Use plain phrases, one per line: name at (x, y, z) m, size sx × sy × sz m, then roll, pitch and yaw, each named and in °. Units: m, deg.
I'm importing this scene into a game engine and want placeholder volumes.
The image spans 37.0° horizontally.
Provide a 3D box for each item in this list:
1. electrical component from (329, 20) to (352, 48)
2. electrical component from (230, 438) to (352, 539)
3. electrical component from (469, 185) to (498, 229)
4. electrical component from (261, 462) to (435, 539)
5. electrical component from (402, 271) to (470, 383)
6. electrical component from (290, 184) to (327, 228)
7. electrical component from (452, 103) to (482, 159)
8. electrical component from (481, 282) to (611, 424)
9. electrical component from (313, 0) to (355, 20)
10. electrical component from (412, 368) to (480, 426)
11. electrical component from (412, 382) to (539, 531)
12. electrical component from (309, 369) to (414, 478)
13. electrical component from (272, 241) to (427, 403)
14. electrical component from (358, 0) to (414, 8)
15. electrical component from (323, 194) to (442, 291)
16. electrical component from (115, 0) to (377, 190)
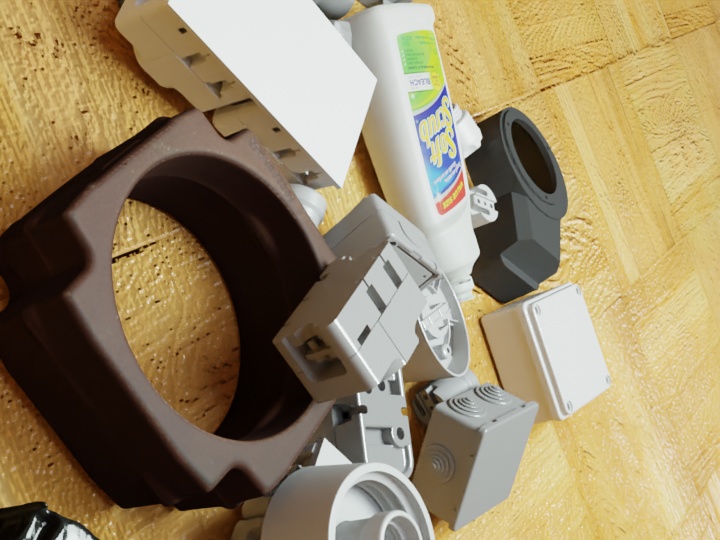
electrical component at (-0.028, -0.166, 0.853) m, size 0.043 × 0.043 × 0.062 m, roll -14°, pitch 105°, yaw -54°
electrical component at (-0.038, 0.194, 0.664) m, size 0.089 × 0.062 × 0.150 m, roll 47°, pitch 43°, yaw -29°
electrical component at (0.094, -0.053, 0.955) m, size 0.040 × 0.046 × 0.040 m, roll 25°, pitch 56°, yaw -44°
electrical component at (0.001, 0.163, 0.623) m, size 0.108 × 0.060 × 0.108 m, roll 25°, pitch 56°, yaw -44°
electrical component at (0.048, 0.040, 0.841) m, size 0.099 × 0.064 × 0.099 m, roll 25°, pitch 56°, yaw -44°
electrical component at (-0.048, -0.032, 0.771) m, size 0.040 × 0.040 × 0.046 m, roll 38°, pitch 54°, yaw -37°
electrical component at (0.080, -0.132, 0.975) m, size 0.062 × 0.043 × 0.043 m, roll 54°, pitch 40°, yaw -21°
electrical component at (0.173, 0.077, 0.993) m, size 0.109 × 0.056 × 0.108 m, roll -17°, pitch 89°, yaw -54°
electrical component at (-0.036, -0.230, 0.867) m, size 0.055 × 0.045 × 0.045 m, roll 12°, pitch 66°, yaw -49°
electrical component at (0.069, 0.101, 0.862) m, size 0.046 × 0.040 × 0.040 m, roll -33°, pitch 101°, yaw -47°
electrical component at (0.086, 0.140, 0.828) m, size 0.100 × 0.048 × 0.099 m, roll -13°, pitch 123°, yaw -53°
electrical component at (-0.006, 0.103, 0.748) m, size 0.054 × 0.059 × 0.095 m, roll 12°, pitch 66°, yaw -50°
electrical component at (-0.002, 0.034, 0.648) m, size 0.055 × 0.050 × 0.089 m, roll 56°, pitch 39°, yaw -18°
electrical component at (0.030, -0.260, 0.957) m, size 0.048 × 0.055 × 0.066 m, roll 22°, pitch 58°, yaw -46°
electrical component at (0.000, 0.000, 0.785) m, size 0.062 × 0.096 × 0.061 m, roll 36°, pitch 22°, yaw -37°
electrical component at (-0.075, -0.149, 0.750) m, size 0.186 × 0.060 × 0.105 m, roll 45°, pitch 49°, yaw -39°
